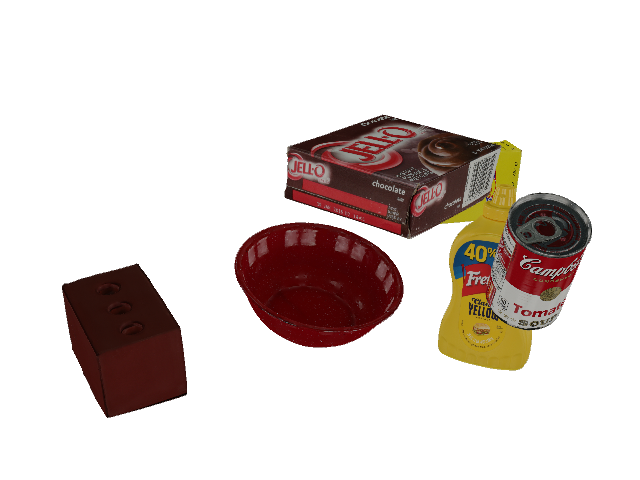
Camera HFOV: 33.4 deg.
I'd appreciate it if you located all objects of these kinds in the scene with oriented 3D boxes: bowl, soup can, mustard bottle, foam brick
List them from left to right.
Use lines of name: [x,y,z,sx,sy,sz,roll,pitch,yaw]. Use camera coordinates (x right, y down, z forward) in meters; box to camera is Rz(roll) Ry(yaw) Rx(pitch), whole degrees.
foam brick: [-0.121,0.061,0.655,0.052,0.051,0.078,-16,37,-23]
bowl: [-0.005,0.052,1.018,0.162,0.055,0.162,8,36,-6]
mustard bottle: [0.182,0.035,1.116,0.096,0.192,0.058,12,18,21]
soup can: [0.179,0.019,0.891,0.068,0.068,0.102,0,-41,-5]

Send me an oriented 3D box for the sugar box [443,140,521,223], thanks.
sugar box: [0.155,-0.069,1.300,0.176,0.093,0.048,-7,25,-22]

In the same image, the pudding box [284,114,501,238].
pudding box: [0.046,-0.042,0.656,0.090,0.039,0.113,20,24,29]
